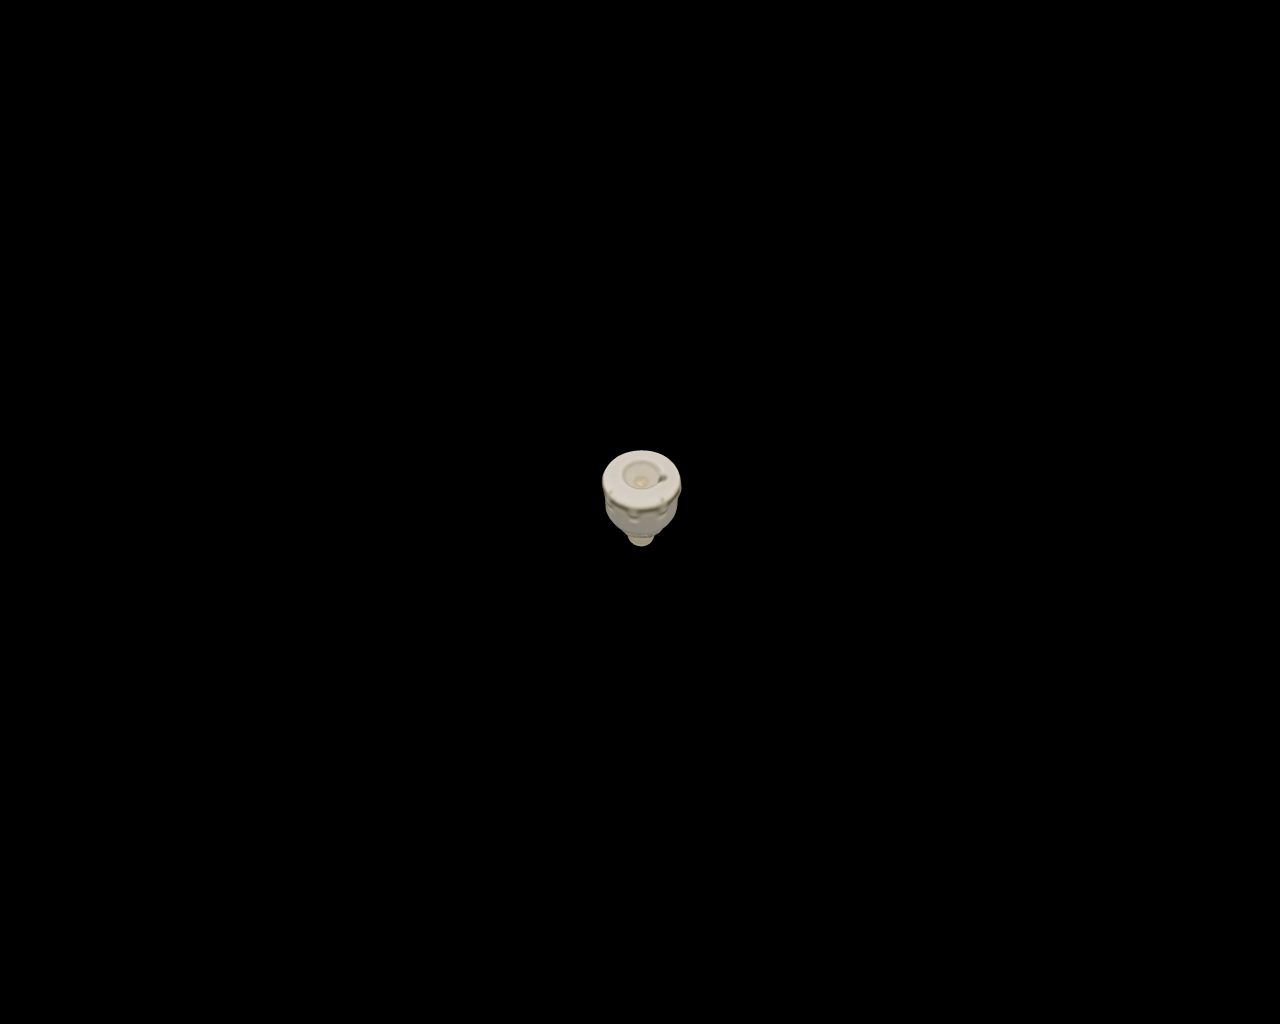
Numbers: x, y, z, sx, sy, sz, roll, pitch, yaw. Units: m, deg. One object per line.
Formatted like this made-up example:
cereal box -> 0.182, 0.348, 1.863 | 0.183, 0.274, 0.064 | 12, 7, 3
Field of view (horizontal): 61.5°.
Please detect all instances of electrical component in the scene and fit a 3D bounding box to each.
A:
electrical component -> 0.001, -0.003, 0.650 | 0.048, 0.048, 0.062 | 0, -41, 0
